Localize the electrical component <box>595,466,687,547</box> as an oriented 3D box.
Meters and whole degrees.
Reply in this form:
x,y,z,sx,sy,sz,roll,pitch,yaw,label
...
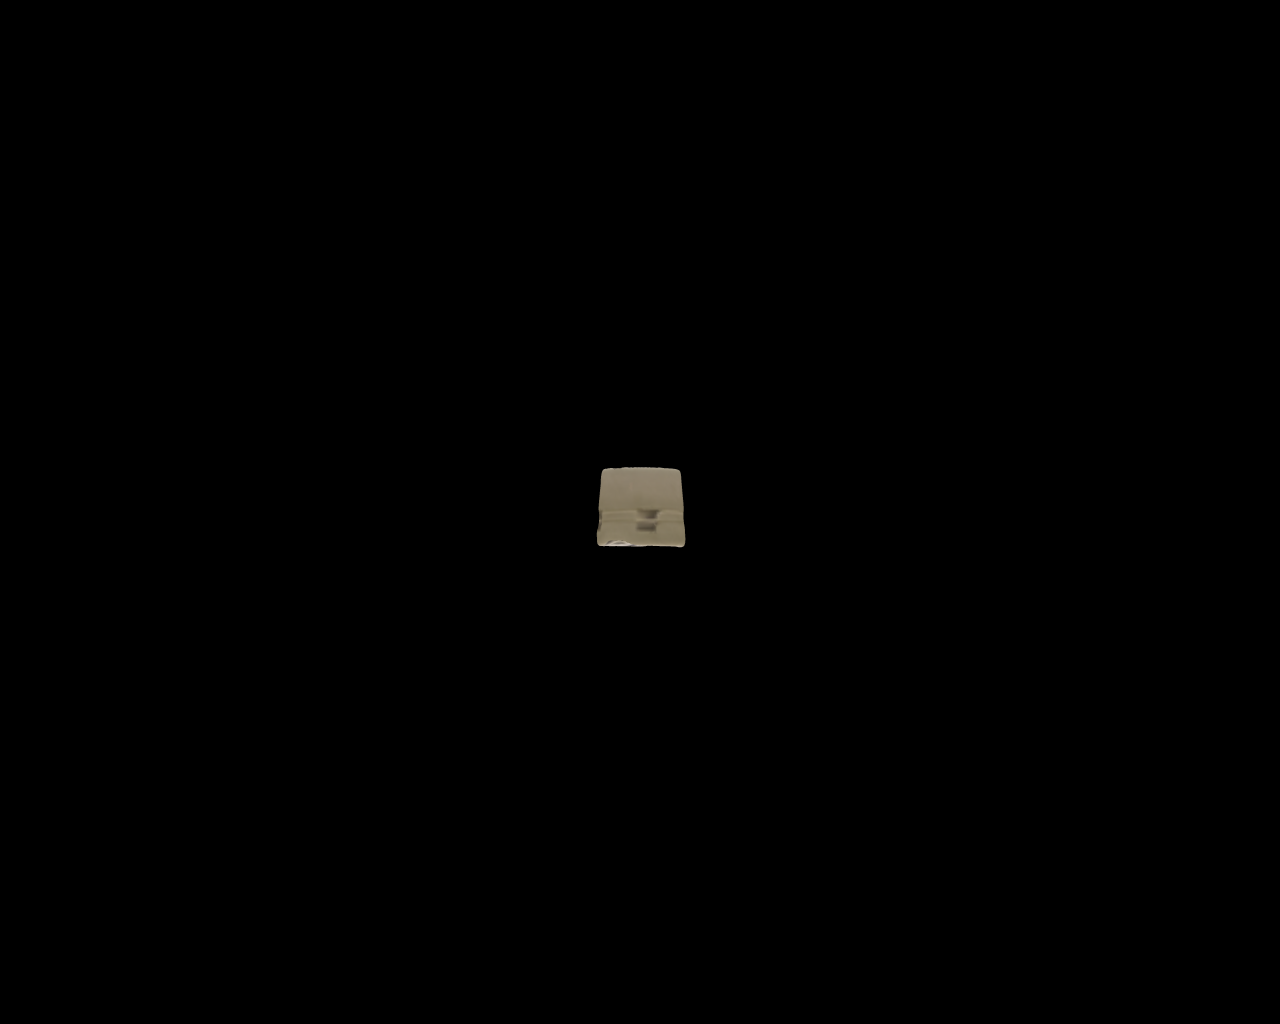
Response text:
x,y,z,sx,sy,sz,roll,pitch,yaw,label
0.001,-0.003,0.650,0.055,0.047,0.055,0,-2,0,electrical component
